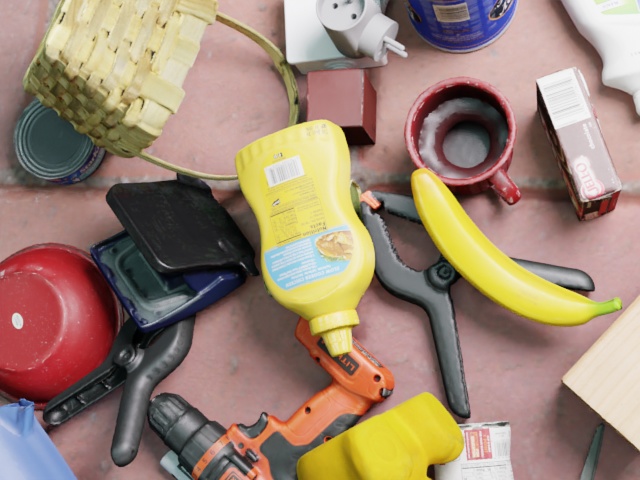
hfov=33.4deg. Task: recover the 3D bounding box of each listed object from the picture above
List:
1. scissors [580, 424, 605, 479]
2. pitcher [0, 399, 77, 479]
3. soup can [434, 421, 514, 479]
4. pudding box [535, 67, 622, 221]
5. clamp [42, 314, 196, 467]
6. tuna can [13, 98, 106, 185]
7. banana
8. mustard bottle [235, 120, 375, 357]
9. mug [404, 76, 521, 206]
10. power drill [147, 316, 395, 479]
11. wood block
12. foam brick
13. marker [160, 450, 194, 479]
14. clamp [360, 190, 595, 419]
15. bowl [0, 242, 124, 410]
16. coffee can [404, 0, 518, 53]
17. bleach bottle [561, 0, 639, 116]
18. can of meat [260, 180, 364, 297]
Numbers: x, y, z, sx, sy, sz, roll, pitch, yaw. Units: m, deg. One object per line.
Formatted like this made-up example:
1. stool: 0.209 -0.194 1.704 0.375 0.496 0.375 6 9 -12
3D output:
1. scissors: 0.188 0.249 0.872 0.096 0.016 0.202 8 83 -22
2. pitcher: -0.255 0.276 0.940 0.144 0.149 0.243 -34 77 -26
3. soup can: 0.130 0.204 0.885 0.068 0.068 0.102 -6 80 12
4. pudding box: 0.216 -0.078 0.897 0.039 0.090 0.113 -17 77 8
5. clamp: -0.162 0.121 0.954 0.120 0.039 0.171 31 76 38
6. tuna can: -0.251 -0.098 1.037 0.086 0.033 0.086 -2 81 13
7. banana: 0.149 0.017 0.879 0.198 0.037 0.070 33 121 6
8. mustard bottle: -0.005 0.003 0.892 0.096 0.058 0.191 -19 77 19
9. mug: 0.132 -0.076 0.920 0.093 0.081 0.117 -43 75 4
10. power drill: -0.040 0.150 0.940 0.184 0.057 0.188 40 95 12
11. wood block: 0.296 0.068 0.856 0.090 0.090 0.206 43 93 15
12. foam brick: 0.020 -0.117 0.955 0.051 0.078 0.053 0 82 12
13. marker: -0.096 0.235 0.958 0.121 0.020 0.020 41 92 15
14. clamp: 0.108 0.040 0.931 0.210 0.036 0.164 37 90 12
15. bowl: -0.270 0.078 1.005 0.162 0.055 0.162 -2 81 12
16. coffee can: 0.116 -0.232 0.917 0.103 0.140 0.103 -2 81 13
17. bleach bottle: 0.245 -0.227 0.928 0.102 0.068 0.251 -17 81 9
18. can of meat: -0.006 0.001 0.954 0.084 0.057 0.102 -4 81 14
